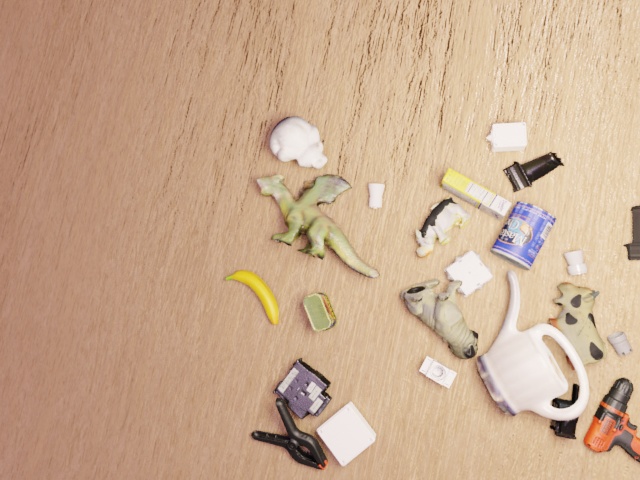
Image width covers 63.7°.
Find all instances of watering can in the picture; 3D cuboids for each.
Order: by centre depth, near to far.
[{"bbox_3d":[0.470,0.265,1.222,0.222,0.103,0.353,-35,63,20],"label":"watering can"}]

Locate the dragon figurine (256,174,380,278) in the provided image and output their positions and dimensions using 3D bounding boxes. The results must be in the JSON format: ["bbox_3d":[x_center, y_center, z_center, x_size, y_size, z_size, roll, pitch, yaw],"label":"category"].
[{"bbox_3d":[0.004,-0.070,1.386,0.411,0.121,0.245,20,79,13],"label":"dragon figurine"}]

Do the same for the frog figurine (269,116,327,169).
[{"bbox_3d":[-0.058,-0.258,1.415,0.138,0.120,0.162,-31,65,-13],"label":"frog figurine"}]
